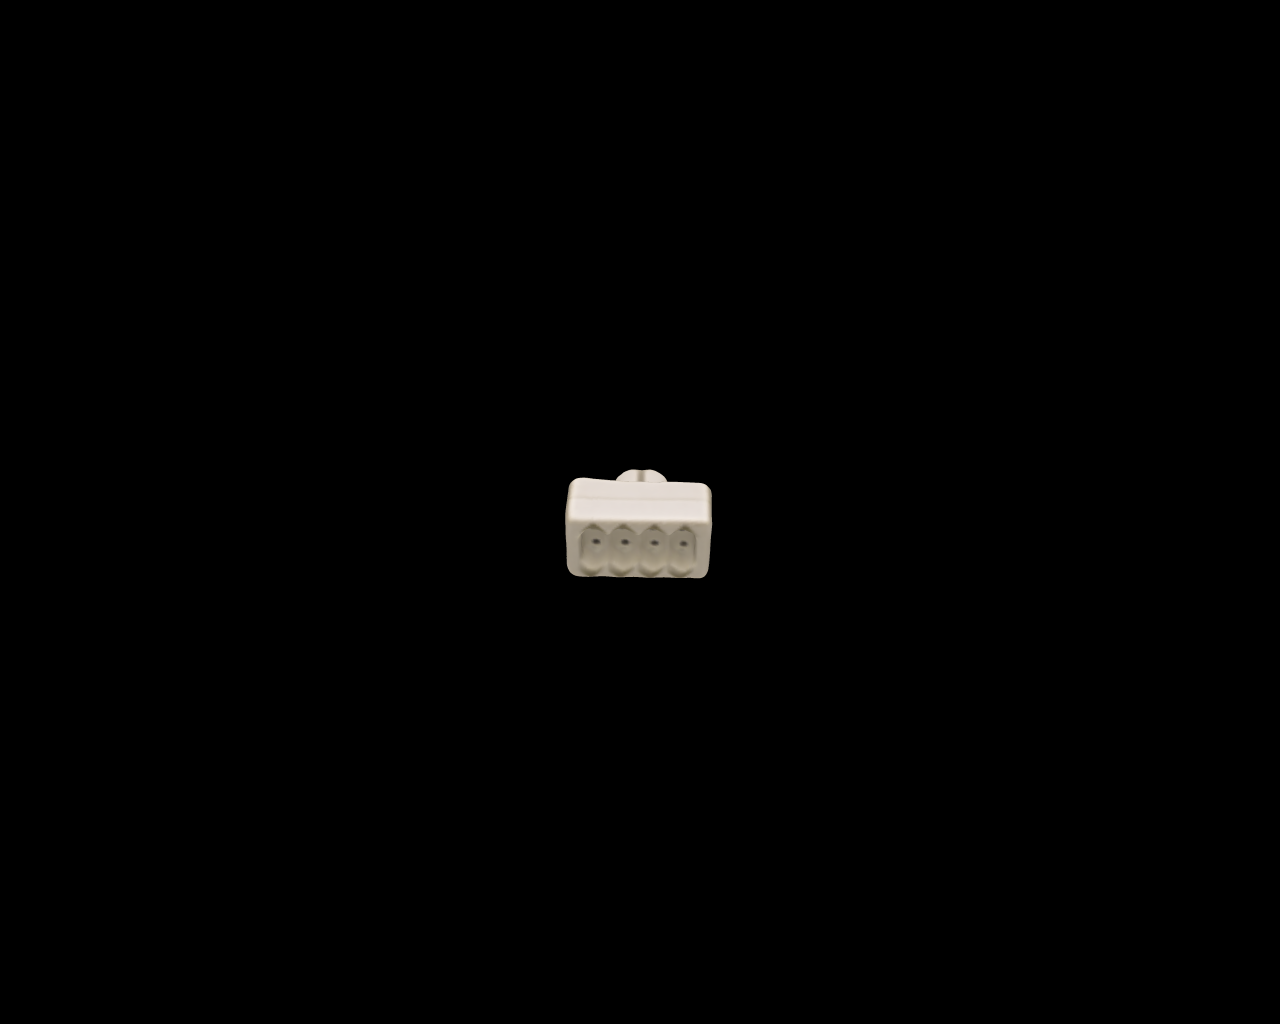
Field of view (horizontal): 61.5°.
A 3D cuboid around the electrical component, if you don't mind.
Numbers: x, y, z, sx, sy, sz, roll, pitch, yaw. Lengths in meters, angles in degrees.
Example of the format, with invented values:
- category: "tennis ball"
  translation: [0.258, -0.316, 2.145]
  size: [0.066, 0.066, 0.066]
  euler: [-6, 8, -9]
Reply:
- category: "electrical component"
  translation: [0.001, -0.003, 0.650]
  size: [0.083, 0.047, 0.076]
  euler: [2, 43, 2]
